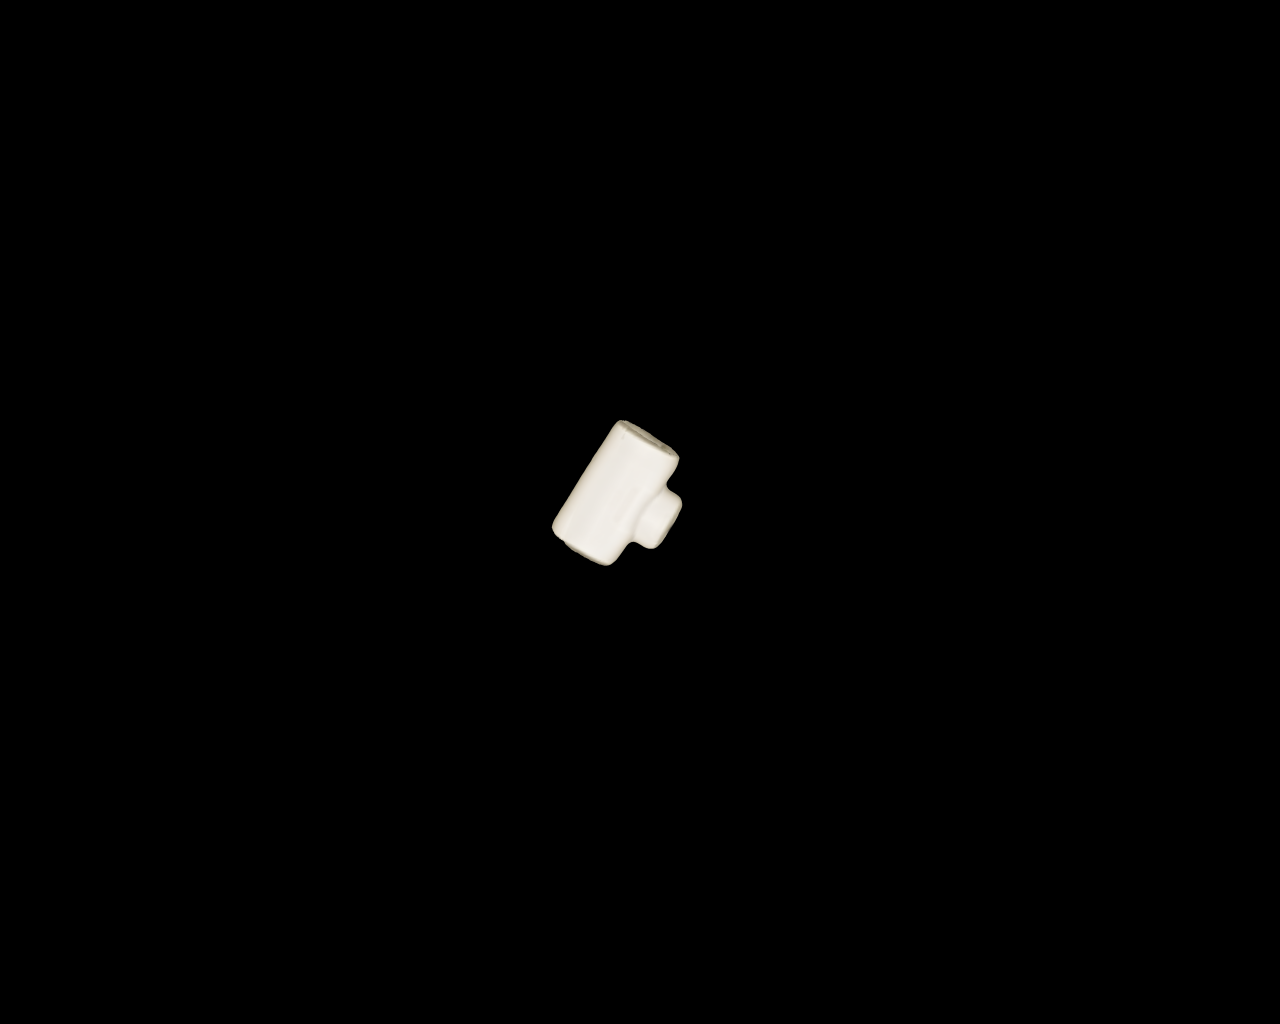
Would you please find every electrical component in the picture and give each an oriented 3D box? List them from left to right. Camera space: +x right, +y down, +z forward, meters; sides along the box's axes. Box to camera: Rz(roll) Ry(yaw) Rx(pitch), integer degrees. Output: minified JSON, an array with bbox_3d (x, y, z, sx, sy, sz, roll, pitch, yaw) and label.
[{"bbox_3d":[0.001,-0.003,0.650,0.079,0.077,0.043,31,8,-5],"label":"electrical component"}]
